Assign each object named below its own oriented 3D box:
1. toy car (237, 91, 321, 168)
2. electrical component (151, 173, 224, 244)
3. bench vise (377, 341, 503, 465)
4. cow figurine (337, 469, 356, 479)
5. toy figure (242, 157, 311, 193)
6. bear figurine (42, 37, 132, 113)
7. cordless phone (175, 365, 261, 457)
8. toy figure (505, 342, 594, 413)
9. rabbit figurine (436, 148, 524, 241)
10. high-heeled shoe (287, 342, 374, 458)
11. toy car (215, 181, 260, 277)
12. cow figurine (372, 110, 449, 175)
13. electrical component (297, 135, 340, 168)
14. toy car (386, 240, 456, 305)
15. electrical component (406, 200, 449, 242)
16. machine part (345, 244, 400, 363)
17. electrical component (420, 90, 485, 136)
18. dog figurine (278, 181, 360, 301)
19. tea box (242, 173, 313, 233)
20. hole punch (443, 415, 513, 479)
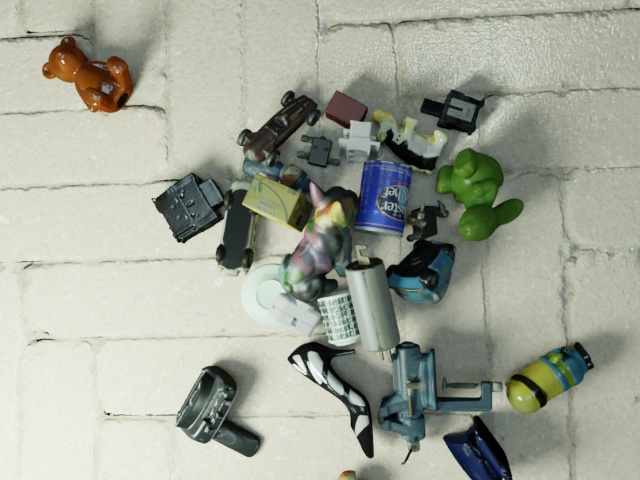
[{"bbox_3d":[-0.081,-0.235,1.109,0.089,0.053,0.202,38,68,12],"label":"toy car"},{"bbox_3d":[-0.269,-0.072,1.134,0.134,0.058,0.115,-33,87,2],"label":"electrical component"},{"bbox_3d":[0.233,0.310,1.052,0.241,0.128,0.223,-3,82,12],"label":"bench vise"},{"bbox_3d":[0.070,0.556,1.070,0.127,0.085,0.194,-9,87,-4],"label":"cow figurine"},{"bbox_3d":[-0.085,-0.138,1.124,0.155,0.057,0.064,17,68,6],"label":"toy figure"},{"bbox_3d":[-0.497,-0.356,1.129,0.196,0.132,0.120,36,83,-2],"label":"bear figurine"},{"bbox_3d":[-0.190,0.359,1.105,0.184,0.089,0.146,30,88,-7],"label":"cordless phone"},{"bbox_3d":[0.450,0.271,1.059,0.180,0.089,0.082,-29,81,4],"label":"toy figure"},{"bbox_3d":[0.313,-0.070,1.069,0.159,0.121,0.170,17,64,-25],"label":"rabbit figurine"},{"bbox_3d":[0.023,0.326,1.087,0.145,0.086,0.248,-13,82,6],"label":"high-heeled shoe"},{"bbox_3d":[-0.169,-0.023,1.126,0.074,0.056,0.201,9,90,6],"label":"toy car"},{"bbox_3d":[0.175,-0.203,1.114,0.167,0.068,0.098,24,94,5],"label":"cow figurine"},{"bbox_3d":[0.000,-0.189,1.142,0.094,0.021,0.063,14,87,4],"label":"electrical component"},{"bbox_3d":[0.211,0.074,1.076,0.162,0.109,0.102,-43,125,-34],"label":"toy car"},{"bbox_3d":[0.217,-0.040,1.090,0.102,0.045,0.078,-12,101,-41],"label":"electrical component"},{"bbox_3d":[0.101,0.123,1.032,0.079,0.079,0.243,-14,102,2],"label":"machine part"},{"bbox_3d":[0.274,-0.271,1.120,0.119,0.048,0.074,22,87,2],"label":"electrical component"},{"bbox_3d":[-0.002,-0.003,1.023,0.191,0.219,0.109,-34,55,-23],"label":"dog figurine"},{"bbox_3d":[-0.078,-0.069,1.063,0.098,0.169,0.068,24,89,11],"label":"tea box"},{"bbox_3d":[0.307,0.423,1.050,0.092,0.116,0.142,-33,85,9],"label":"hole punch"}]
